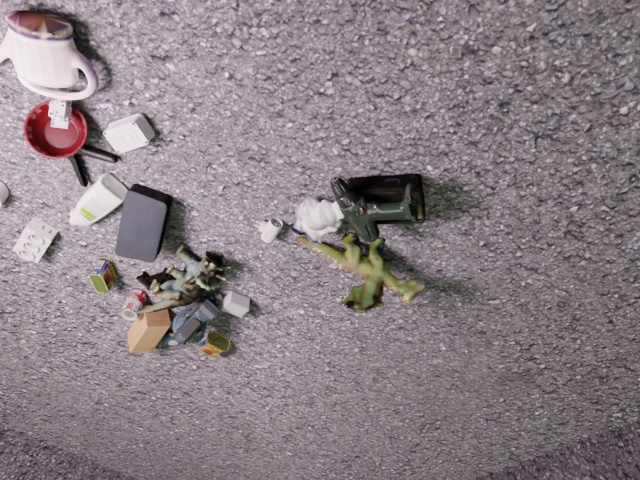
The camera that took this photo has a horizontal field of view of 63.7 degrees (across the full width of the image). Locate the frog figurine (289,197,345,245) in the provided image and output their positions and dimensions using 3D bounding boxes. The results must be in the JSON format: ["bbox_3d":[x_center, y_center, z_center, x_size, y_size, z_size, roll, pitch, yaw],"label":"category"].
[{"bbox_3d":[0.005,-0.076,1.516,0.137,0.125,0.157,43,119,-6],"label":"frog figurine"}]

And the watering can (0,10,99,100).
[{"bbox_3d":[-0.730,-0.466,1.285,0.347,0.106,0.219,14,134,-5],"label":"watering can"}]

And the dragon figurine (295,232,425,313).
[{"bbox_3d":[0.114,0.108,1.578,0.410,0.249,0.119,7,136,-1],"label":"dragon figurine"}]
